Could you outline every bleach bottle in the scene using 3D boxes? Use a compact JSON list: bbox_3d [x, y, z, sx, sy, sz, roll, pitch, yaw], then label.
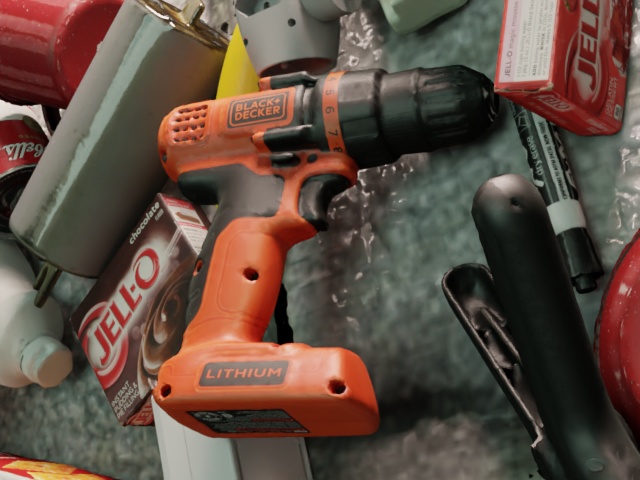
[{"bbox_3d":[-0.252,0.022,0.763,0.251,0.067,0.103,32,104,37],"label":"bleach bottle"}]

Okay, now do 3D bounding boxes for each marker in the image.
[{"bbox_3d":[0.108,-0.032,0.501,0.020,0.020,0.121,-27,64,33],"label":"marker"}]

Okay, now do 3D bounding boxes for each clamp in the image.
[{"bbox_3d":[0.103,0.082,0.435,0.036,0.164,0.210,-24,84,-2],"label":"clamp"}]

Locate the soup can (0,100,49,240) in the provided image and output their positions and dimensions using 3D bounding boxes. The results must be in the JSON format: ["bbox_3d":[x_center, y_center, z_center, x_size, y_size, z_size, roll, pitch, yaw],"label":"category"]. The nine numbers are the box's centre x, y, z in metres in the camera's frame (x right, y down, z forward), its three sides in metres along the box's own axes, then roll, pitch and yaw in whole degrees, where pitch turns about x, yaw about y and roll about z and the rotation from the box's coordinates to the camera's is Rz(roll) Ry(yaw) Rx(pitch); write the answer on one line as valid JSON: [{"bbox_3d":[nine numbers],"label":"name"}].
[{"bbox_3d":[-0.223,-0.058,0.752,0.069,0.068,0.102,-50,53,20],"label":"soup can"}]

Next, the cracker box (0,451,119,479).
[{"bbox_3d":[-0.174,0.222,0.648,0.214,0.072,0.164,1,80,41],"label":"cracker box"}]

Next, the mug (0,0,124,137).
[{"bbox_3d":[-0.170,-0.118,0.715,0.082,0.093,0.117,17,117,36],"label":"mug"}]

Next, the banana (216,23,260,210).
[{"bbox_3d":[-0.031,-0.081,0.616,0.070,0.037,0.198,19,92,41],"label":"banana"}]

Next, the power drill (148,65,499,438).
[{"bbox_3d":[-0.003,0.001,0.525,0.185,0.057,0.187,-7,59,23],"label":"power drill"}]

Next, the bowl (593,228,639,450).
[{"bbox_3d":[0.170,0.040,0.410,0.162,0.055,0.162,-11,73,38],"label":"bowl"}]

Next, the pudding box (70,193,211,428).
[{"bbox_3d":[-0.096,0.043,0.642,0.114,0.039,0.090,-50,53,20],"label":"pudding box"}]

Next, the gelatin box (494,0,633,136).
[{"bbox_3d":[0.112,-0.098,0.476,0.030,0.073,0.089,2,81,39],"label":"gelatin box"}]
